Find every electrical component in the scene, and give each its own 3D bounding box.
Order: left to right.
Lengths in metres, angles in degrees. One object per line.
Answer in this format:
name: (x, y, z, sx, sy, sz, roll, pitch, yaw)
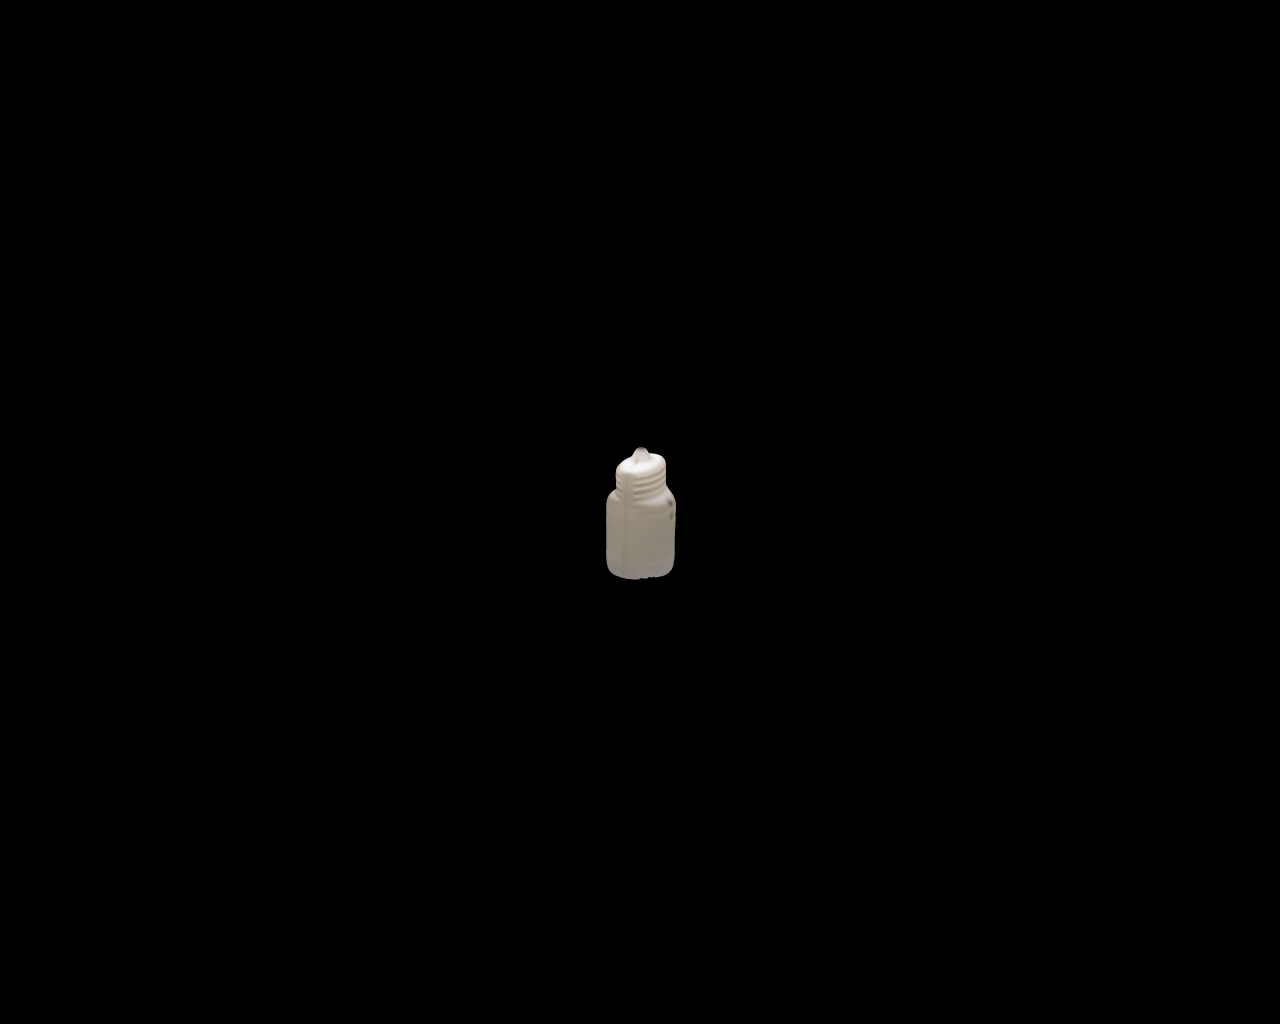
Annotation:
electrical component: (0.001, -0.003, 0.650, 0.043, 0.080, 0.043, 0, 22, 0)
